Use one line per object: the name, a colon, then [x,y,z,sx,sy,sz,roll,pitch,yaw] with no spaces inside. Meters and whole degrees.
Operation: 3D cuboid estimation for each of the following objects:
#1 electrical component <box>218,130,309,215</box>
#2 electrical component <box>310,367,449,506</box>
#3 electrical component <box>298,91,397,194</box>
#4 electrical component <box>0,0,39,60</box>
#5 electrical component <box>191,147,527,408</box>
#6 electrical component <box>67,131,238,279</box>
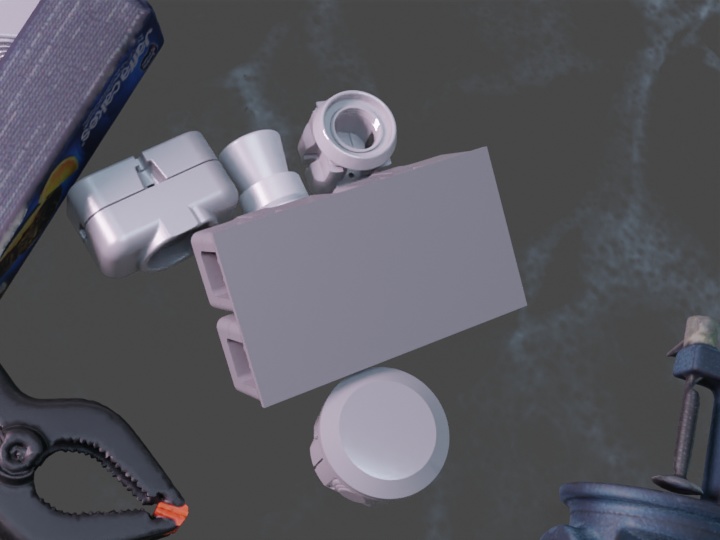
electrical component: [-0.063,-0.058,0.711,0.045,0.045,0.055,-20,75,-22]
electrical component: [0.010,0.104,0.660,0.080,0.051,0.080,6,66,-13]
electrical component: [-0.008,-0.085,0.731,0.058,0.057,0.078,-9,71,-19]
electrical component: [-0.213,-0.176,0.716,0.100,0.048,0.099,0,68,-16]
electrical component: [0.000,0.000,0.673,0.186,0.060,0.105,-19,100,-22]
electrical component: [-0.128,-0.038,0.679,0.095,0.053,0.059,-28,78,-24]
